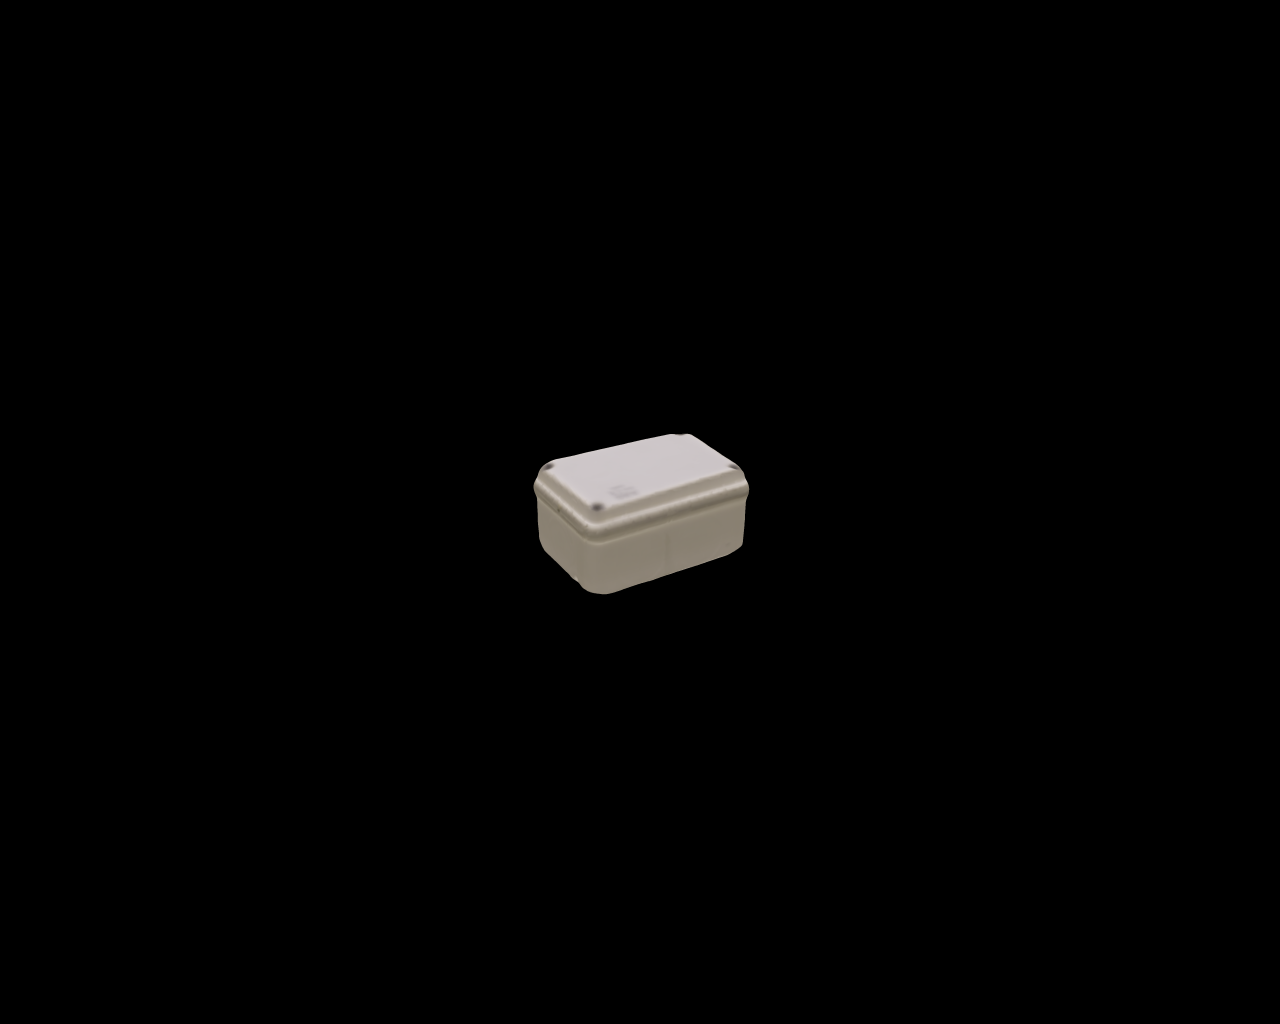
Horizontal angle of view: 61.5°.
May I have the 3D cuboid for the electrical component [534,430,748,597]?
[{"bbox_3d":[0.001,-0.003,0.650,0.113,0.057,0.078,-16,32,-27],"label":"electrical component"}]
